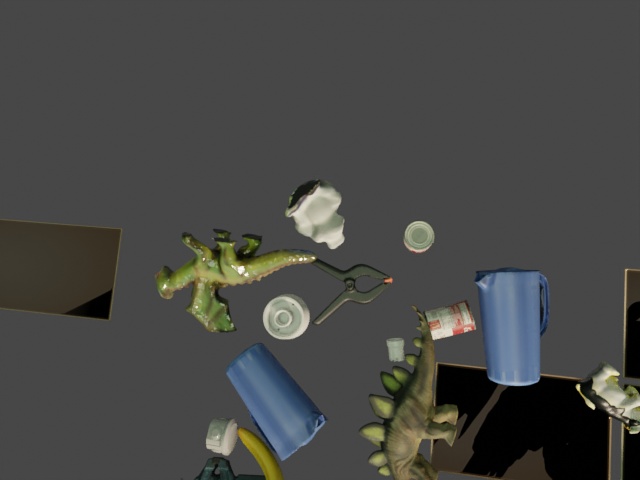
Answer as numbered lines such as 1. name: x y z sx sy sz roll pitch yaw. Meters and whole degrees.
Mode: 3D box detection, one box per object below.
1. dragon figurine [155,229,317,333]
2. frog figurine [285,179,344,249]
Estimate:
1. dragon figurine: -0.223 0.105 1.247 0.411 0.123 0.241 11 97 14
2. frog figurine: 0.004 -0.062 1.238 0.157 0.123 0.138 43 82 -25
